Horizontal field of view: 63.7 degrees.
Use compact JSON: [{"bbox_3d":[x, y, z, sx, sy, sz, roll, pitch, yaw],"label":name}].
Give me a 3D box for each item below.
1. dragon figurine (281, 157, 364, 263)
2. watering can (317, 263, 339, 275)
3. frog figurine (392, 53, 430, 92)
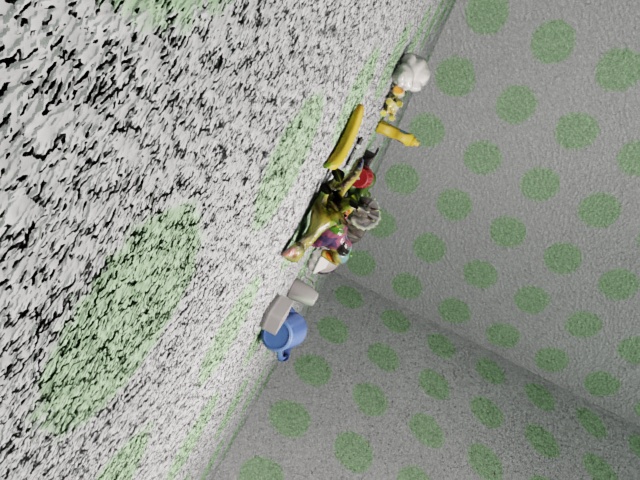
[{"bbox_3d":[0.004,-0.073,1.456,0.238,0.122,0.419,-45,-174,38],"label":"dragon figurine"},{"bbox_3d":[0.033,0.081,2.359,0.353,0.105,0.219,-35,164,-40],"label":"watering can"},{"bbox_3d":[0.318,-0.587,1.802,0.161,0.122,0.136,-26,110,-67],"label":"frog figurine"}]
